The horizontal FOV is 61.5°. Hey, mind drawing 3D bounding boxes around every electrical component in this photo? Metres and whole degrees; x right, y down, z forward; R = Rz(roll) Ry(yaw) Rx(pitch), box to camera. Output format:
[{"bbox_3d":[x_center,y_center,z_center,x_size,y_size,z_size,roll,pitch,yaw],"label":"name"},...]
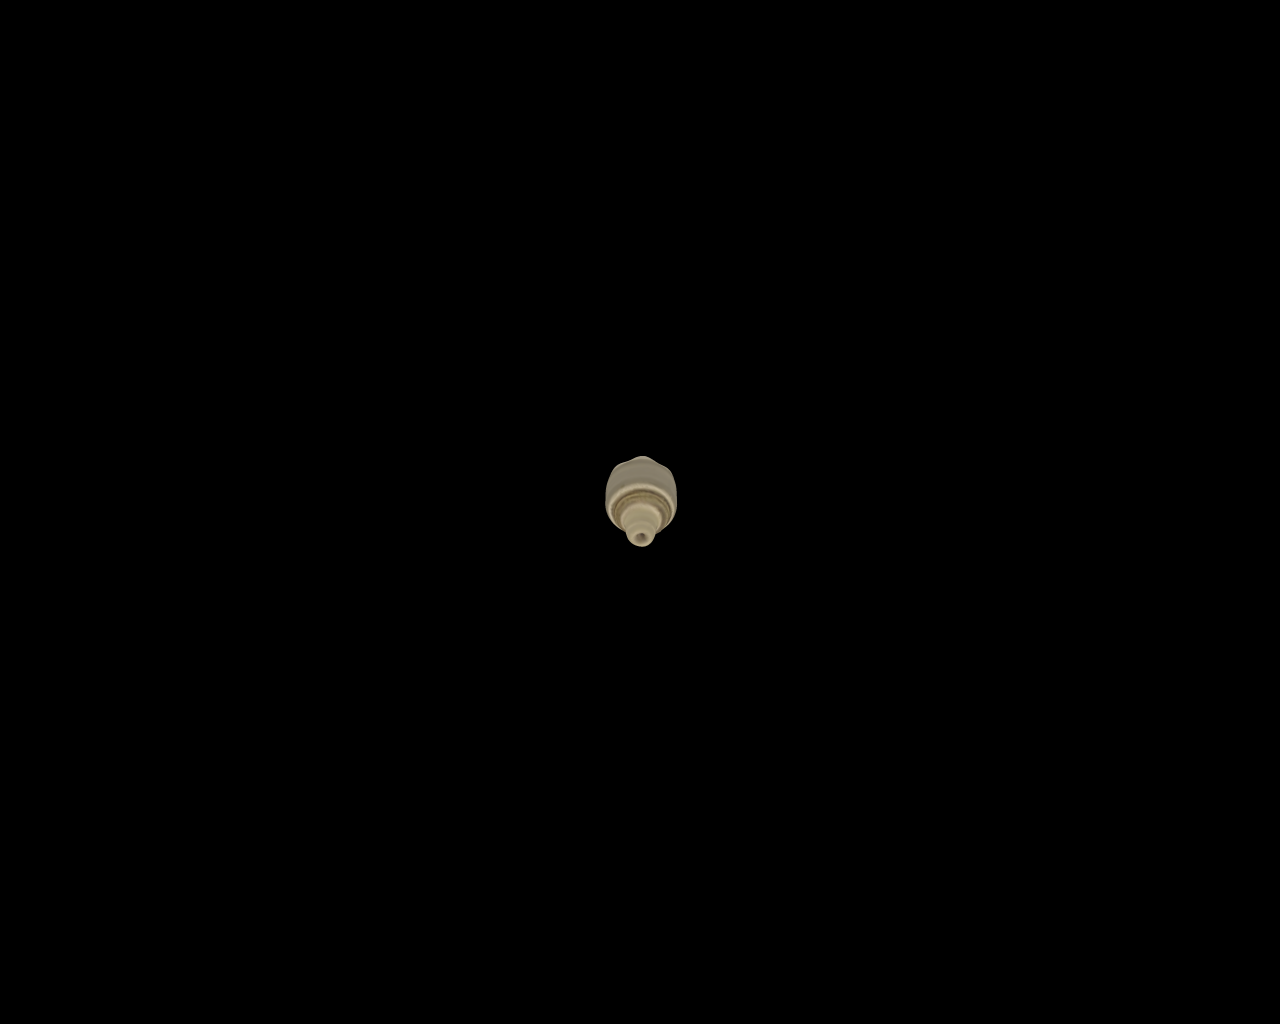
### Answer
[{"bbox_3d":[0.001,-0.003,0.650,0.043,0.043,0.062,0,37,0],"label":"electrical component"}]
